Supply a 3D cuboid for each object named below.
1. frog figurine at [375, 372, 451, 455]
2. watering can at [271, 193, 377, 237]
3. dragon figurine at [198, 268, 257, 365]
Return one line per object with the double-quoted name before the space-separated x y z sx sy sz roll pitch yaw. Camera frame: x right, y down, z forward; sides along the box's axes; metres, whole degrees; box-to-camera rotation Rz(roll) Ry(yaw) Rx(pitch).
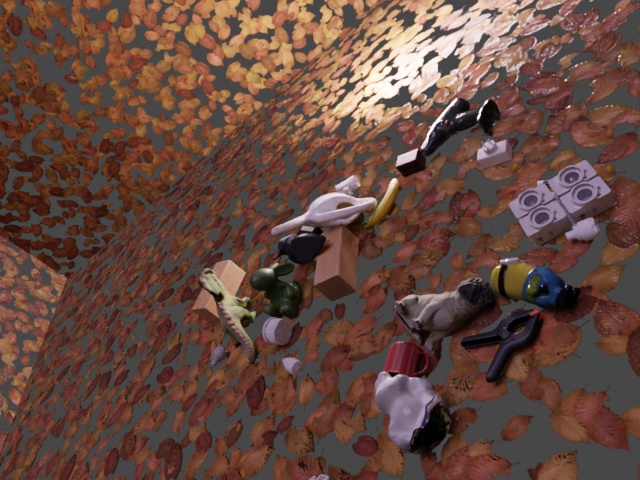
"frog figurine" 0.174 0.337 1.022 0.160 0.122 0.138 16 87 57
"watering can" 0.005 -0.082 1.627 0.348 0.103 0.225 -15 9 -9
"dragon figurine" -0.313 0.211 1.644 0.122 0.239 0.416 -41 28 -1
